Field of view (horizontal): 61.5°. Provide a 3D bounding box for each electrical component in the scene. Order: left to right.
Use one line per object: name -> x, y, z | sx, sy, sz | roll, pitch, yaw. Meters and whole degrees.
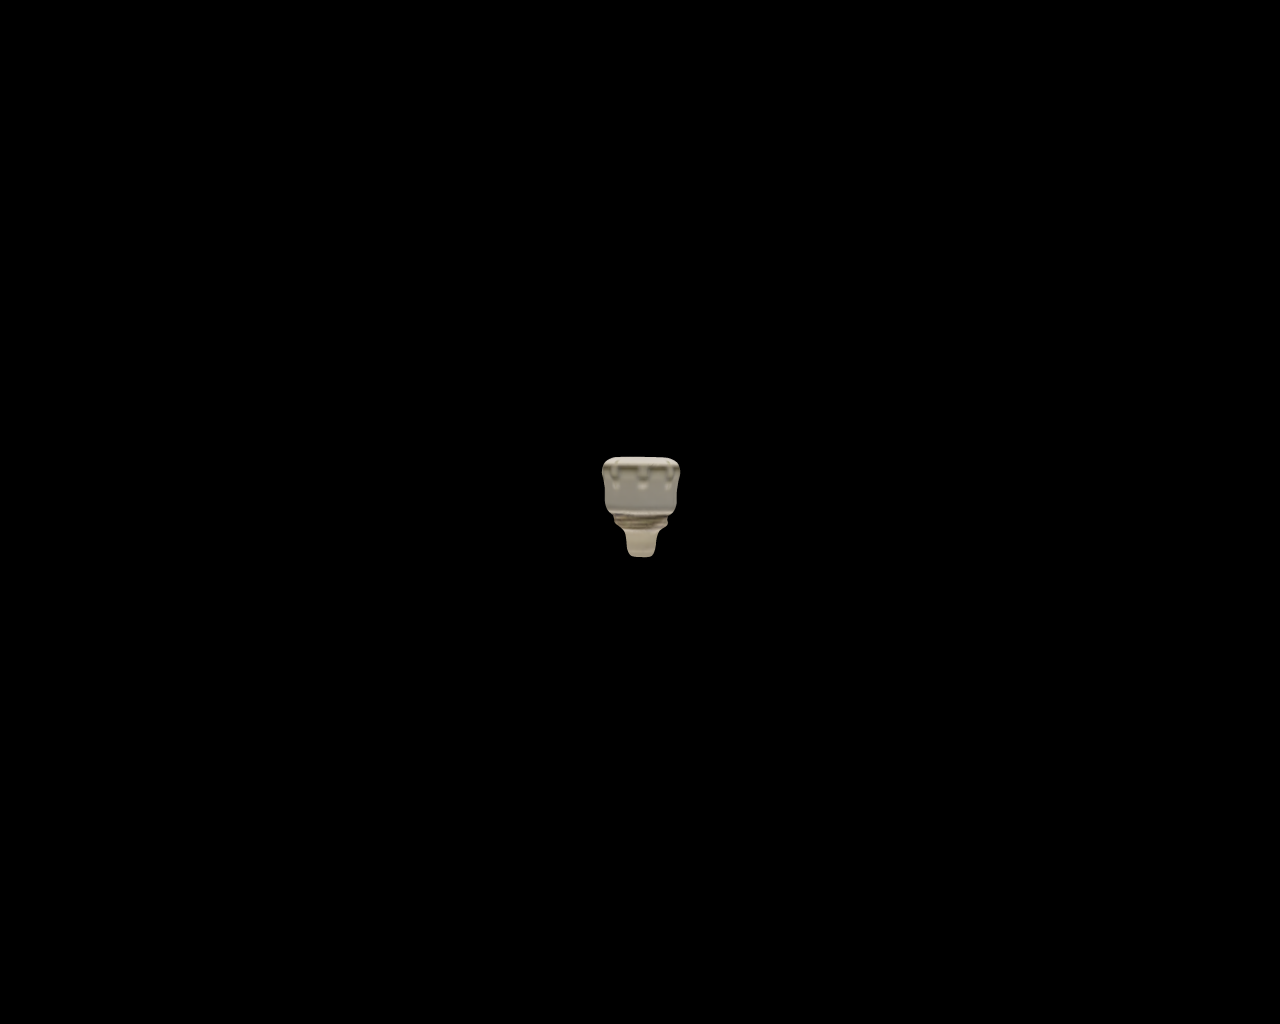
electrical component -> 0.001, -0.003, 0.650 | 0.048, 0.062, 0.048 | 0, 2, 0
